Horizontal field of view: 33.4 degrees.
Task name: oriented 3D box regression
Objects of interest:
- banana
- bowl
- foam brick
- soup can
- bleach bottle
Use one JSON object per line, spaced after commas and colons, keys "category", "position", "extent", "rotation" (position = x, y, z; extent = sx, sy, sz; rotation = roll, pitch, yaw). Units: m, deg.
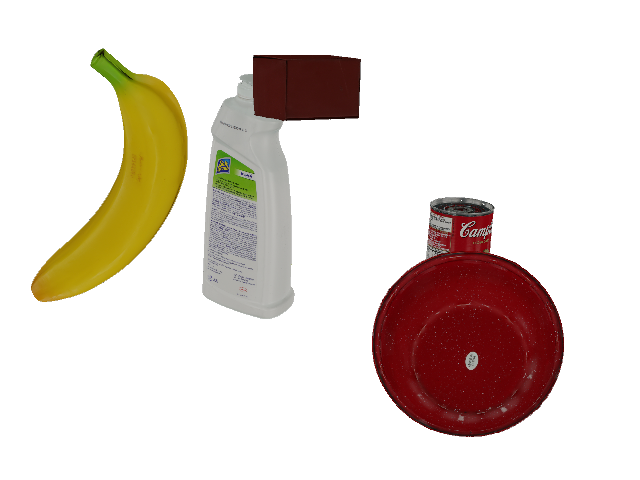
{"category": "banana", "position": [-0.123, -0.029, 0.645], "extent": [0.069, 0.198, 0.037], "rotation": [18, 38, -10]}
{"category": "bowl", "position": [0.122, 0.092, 0.878], "extent": [0.162, 0.162, 0.055], "rotation": [0, 7, 6]}
{"category": "foam brick", "position": [-0.011, -0.129, 0.899], "extent": [0.078, 0.051, 0.053], "rotation": [-6, 16, -34]}
{"category": "soup can", "position": [0.148, 0.011, 1.145], "extent": [0.068, 0.102, 0.068], "rotation": [2, 16, -1]}
{"category": "bleach bottle", "position": [-0.071, -0.048, 1.122], "extent": [0.103, 0.251, 0.068], "rotation": [17, 28, 23]}
